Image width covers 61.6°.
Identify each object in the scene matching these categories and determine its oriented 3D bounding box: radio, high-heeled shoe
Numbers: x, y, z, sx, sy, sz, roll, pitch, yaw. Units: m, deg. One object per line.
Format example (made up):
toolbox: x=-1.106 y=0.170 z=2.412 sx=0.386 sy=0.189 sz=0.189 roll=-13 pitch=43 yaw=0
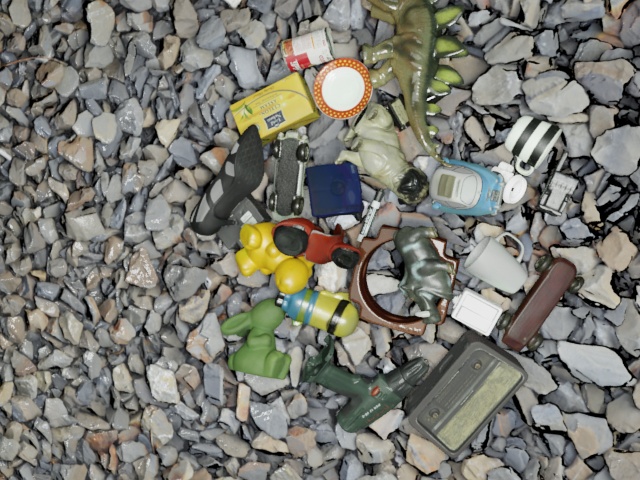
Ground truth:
radio: x=0.284 y=0.301 z=1.068 sx=0.131 sy=0.073 sz=0.229 roll=37 pitch=99 yaw=-2
high-heeled shoe: x=-0.205 y=-0.126 z=1.155 sx=0.145 sy=0.086 sz=0.248 roll=7 pitch=78 yaw=42

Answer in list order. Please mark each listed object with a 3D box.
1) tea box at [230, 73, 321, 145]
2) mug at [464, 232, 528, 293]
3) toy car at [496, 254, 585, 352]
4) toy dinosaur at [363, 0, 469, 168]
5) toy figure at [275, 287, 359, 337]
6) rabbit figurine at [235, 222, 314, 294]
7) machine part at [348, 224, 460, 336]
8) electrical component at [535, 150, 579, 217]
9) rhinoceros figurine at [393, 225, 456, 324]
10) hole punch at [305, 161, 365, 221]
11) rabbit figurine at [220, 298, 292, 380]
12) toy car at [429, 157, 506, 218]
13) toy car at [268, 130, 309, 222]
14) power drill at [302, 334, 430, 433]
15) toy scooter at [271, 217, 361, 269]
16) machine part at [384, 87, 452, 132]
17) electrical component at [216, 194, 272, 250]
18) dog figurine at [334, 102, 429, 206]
tea box: x=-0.097 y=-0.278 z=1.167 sx=0.170 sy=0.068 sz=0.098 roll=-24 pitch=86 yaw=14
mug: x=0.357 y=0.045 z=1.054 sx=0.107 sy=0.081 sz=0.109 roll=39 pitch=95 yaw=-1
toy car: x=0.425 y=0.123 z=1.047 sx=0.089 sy=0.053 sz=0.202 roll=32 pitch=96 yaw=1
toy dinosaur: x=0.186 y=-0.366 z=1.050 sx=0.199 sy=0.105 sz=0.471 roll=-2 pitch=85 yaw=19
toy figure: x=-0.007 y=0.150 z=1.134 sx=0.180 sy=0.089 sz=0.082 roll=18 pitch=131 yaw=-2
rabbit figurine: x=-0.079 y=0.051 z=1.129 sx=0.173 sy=0.162 sz=0.121 roll=47 pitch=126 yaw=41
machine part: x=0.171 y=0.079 z=1.097 sx=0.202 sy=0.087 sz=0.200 roll=13 pitch=96 yaw=13
electrical component: x=0.458 y=-0.105 z=1.021 sx=0.048 sy=0.075 sz=0.119 roll=27 pitch=95 yaw=13
rhinoceros figurine: x=0.195 y=0.063 z=1.008 sx=0.112 sy=0.073 sz=0.190 roll=-18 pitch=87 yaw=13
hole punch: x=0.029 y=-0.105 z=1.130 sx=0.116 sy=0.092 sz=0.142 roll=-9 pitch=86 yaw=11
rabbit figurine: x=-0.129 y=0.210 z=1.185 sx=0.159 sy=0.121 sz=0.170 roll=7 pitch=75 yaw=22
toy car: x=0.266 y=-0.098 z=1.032 sx=0.162 sy=0.103 sz=0.109 roll=25 pitch=108 yaw=49
toy car: x=-0.066 y=-0.135 z=1.163 sx=0.074 sy=0.056 sz=0.201 roll=9 pitch=102 yaw=14
power drill: x=0.082 y=0.281 z=1.111 sx=0.207 sy=0.086 sz=0.232 roll=33 pitch=108 yaw=-18
toy scooter: x=-0.002 y=-0.003 z=1.086 sx=0.184 sy=0.135 sz=0.075 roll=18 pitch=116 yaw=3
machine part: x=0.206 y=-0.286 z=1.102 sx=0.139 sy=0.039 sz=0.084 roll=-33 pitch=75 yaw=15
electrical component: x=-0.178 y=-0.042 z=1.202 sx=0.115 sy=0.058 sz=0.134 roll=-38 pitch=82 yaw=15
dog figurine: x=0.149 y=-0.179 z=1.105 sx=0.190 sy=0.121 sz=0.172 roll=29 pitch=75 yaw=-15
